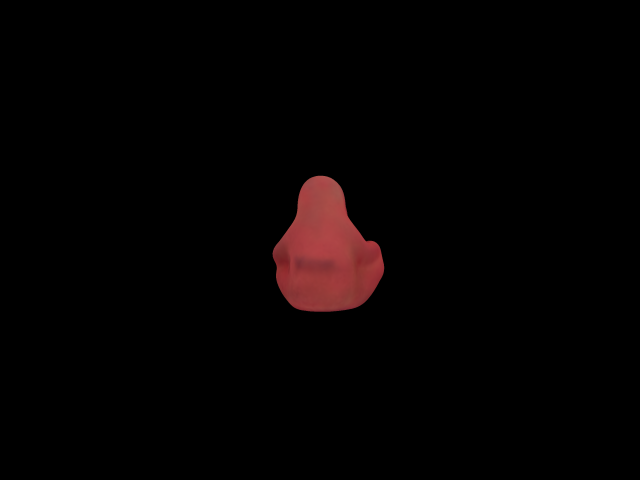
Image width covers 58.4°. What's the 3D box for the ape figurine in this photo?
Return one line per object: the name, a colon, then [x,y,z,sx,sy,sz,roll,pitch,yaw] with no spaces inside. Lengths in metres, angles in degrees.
ape figurine: [0.004,0.001,0.400,0.077,0.092,0.076,1,2,20]
